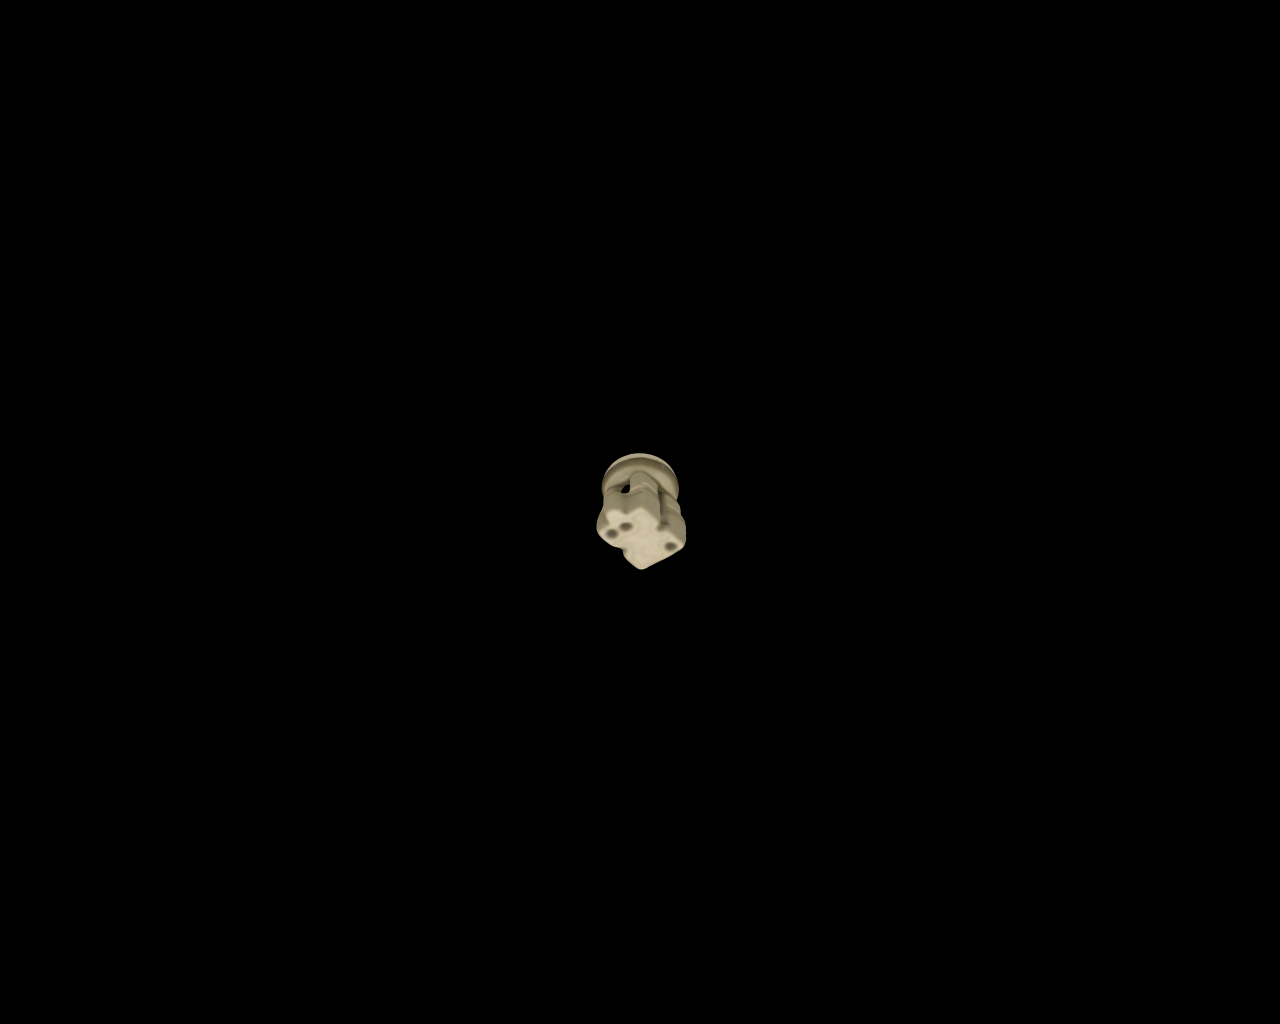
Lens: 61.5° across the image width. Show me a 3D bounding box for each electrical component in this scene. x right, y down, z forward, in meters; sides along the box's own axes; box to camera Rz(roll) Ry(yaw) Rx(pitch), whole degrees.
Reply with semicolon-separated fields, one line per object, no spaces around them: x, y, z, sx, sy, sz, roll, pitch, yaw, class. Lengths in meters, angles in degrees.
0.001;-0.003;0.650;0.048;0.055;0.066;-30;-54;24;electrical component
